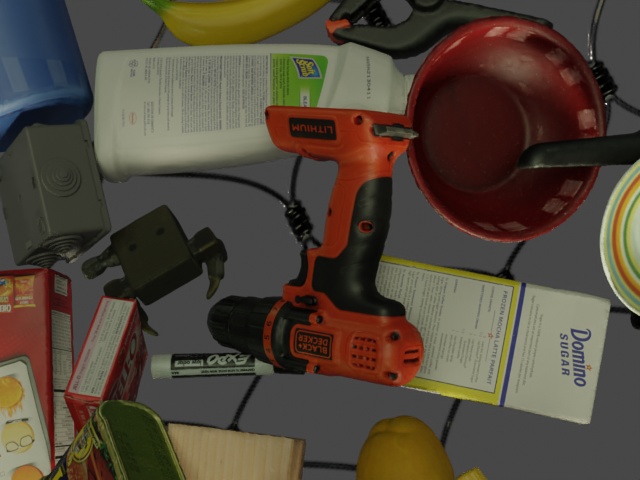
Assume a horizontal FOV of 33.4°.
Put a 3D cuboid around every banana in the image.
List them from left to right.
[{"bbox_3d":[-0.038,-0.193,0.830,0.197,0.069,0.037,-22,44,-5],"label":"banana"}]

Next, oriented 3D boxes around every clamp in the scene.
[{"bbox_3d":[0.092,-0.180,0.827,0.171,0.039,0.120,-28,73,4],"label":"clamp"},{"bbox_3d":[0.250,-0.062,0.774,0.164,0.036,0.210,45,82,-16],"label":"clamp"}]

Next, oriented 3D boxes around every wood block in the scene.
[{"bbox_3d":[-0.068,0.236,0.741,0.091,0.090,0.206,5,80,6],"label":"wood block"}]

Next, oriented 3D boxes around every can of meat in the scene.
[{"bbox_3d":[-0.134,0.168,0.700,0.084,0.057,0.102,-53,44,21],"label":"can of meat"}]

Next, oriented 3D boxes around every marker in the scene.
[{"bbox_3d":[-0.066,0.094,0.804,0.121,0.020,0.020,-2,80,5],"label":"marker"}]

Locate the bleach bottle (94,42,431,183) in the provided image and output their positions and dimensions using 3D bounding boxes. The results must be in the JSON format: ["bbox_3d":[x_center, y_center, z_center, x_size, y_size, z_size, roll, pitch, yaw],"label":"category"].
[{"bbox_3d":[-0.041,-0.099,0.813,0.251,0.068,0.102,-1,79,3],"label":"bleach bottle"}]

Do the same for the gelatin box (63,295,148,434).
[{"bbox_3d":[-0.151,0.097,0.767,0.030,0.073,0.089,7,51,6],"label":"gelatin box"}]

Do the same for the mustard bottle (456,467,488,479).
[{"bbox_3d":[0.146,0.248,0.737,0.096,0.058,0.192,-31,77,20],"label":"mustard bottle"}]

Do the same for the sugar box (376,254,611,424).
[{"bbox_3d":[0.114,0.072,0.779,0.176,0.048,0.093,12,82,4],"label":"sugar box"}]

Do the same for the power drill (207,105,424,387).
[{"bbox_3d":[-0.005,0.001,0.749,0.185,0.057,0.188,7,97,38],"label":"power drill"}]

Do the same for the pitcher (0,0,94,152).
[{"bbox_3d":[-0.272,-0.191,0.821,0.144,0.149,0.243,-16,81,-34],"label":"pitcher"}]

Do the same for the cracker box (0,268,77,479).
[{"bbox_3d":[-0.266,0.134,0.789,0.164,0.072,0.214,-5,81,5],"label":"cracker box"}]

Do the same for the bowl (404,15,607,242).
[{"bbox_3d":[0.126,-0.079,0.781,0.162,0.055,0.162,-1,92,-18],"label":"bowl"}]
